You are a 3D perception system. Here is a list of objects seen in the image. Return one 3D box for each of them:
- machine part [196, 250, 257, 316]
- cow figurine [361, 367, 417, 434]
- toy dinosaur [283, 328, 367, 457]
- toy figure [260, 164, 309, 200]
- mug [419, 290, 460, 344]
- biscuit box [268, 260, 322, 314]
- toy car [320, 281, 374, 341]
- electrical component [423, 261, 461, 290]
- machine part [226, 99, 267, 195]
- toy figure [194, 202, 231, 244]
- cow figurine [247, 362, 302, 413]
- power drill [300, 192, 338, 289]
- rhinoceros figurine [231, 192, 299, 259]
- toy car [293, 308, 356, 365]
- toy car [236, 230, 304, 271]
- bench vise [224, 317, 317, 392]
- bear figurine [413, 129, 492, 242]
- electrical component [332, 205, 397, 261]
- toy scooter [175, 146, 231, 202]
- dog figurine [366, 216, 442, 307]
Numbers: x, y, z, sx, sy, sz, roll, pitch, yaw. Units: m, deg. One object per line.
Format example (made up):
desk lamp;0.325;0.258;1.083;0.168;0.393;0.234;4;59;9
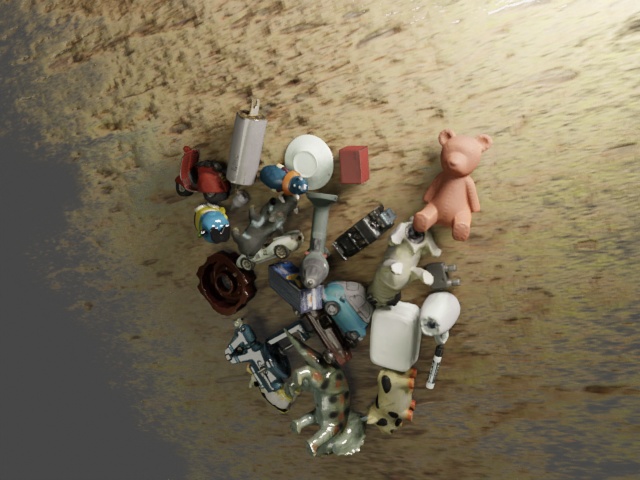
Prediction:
machine part;-0.256;0.116;1.480;0.180;0.056;0.179;9;110;25
cow figurine;0.172;0.401;1.335;0.127;0.085;0.194;9;114;19
toy dinosaur;0.017;0.399;1.374;0.131;0.192;0.404;11;110;55
toy figure;-0.079;-0.141;1.275;0.155;0.058;0.064;23;133;38
mug;0.260;0.180;1.196;0.081;0.107;0.109;1;106;29
biscuit box;-0.065;0.110;1.311;0.203;0.059;0.062;30;127;58
toy car;0.076;0.157;1.292;0.103;0.109;0.161;-36;100;13
electrical component;0.265;0.082;1.208;0.094;0.021;0.063;-9;104;30
machine part;-0.180;-0.222;1.304;0.079;0.079;0.243;25;117;18
toy figure;-0.281;-0.038;1.380;0.089;0.082;0.180;-65;33;13
cow figurine;-0.142;0.412;1.520;0.167;0.068;0.098;35;126;14
power drill;-0.003;-0.004;1.220;0.086;0.232;0.207;0;94;4
rhinoceros figurine;-0.133;-0.042;1.315;0.190;0.112;0.073;-48;123;-2
toy car;0.014;0.216;1.340;0.202;0.089;0.053;57;151;7
toy car;-0.130;0.026;1.369;0.202;0.073;0.056;-19;101;32
bench vise;-0.124;0.278;1.435;0.241;0.129;0.223;-30;79;11
bear figurine;0.269;-0.114;1.077;0.120;0.132;0.195;17;121;19
electrical component;0.105;-0.021;1.202;0.134;0.115;0.058;-38;90;34
toy scooter;-0.310;-0.174;1.396;0.184;0.075;0.135;10;111;30
dog figurine;0.170;0.053;1.219;0.121;0.172;0.190;28;152;-9
